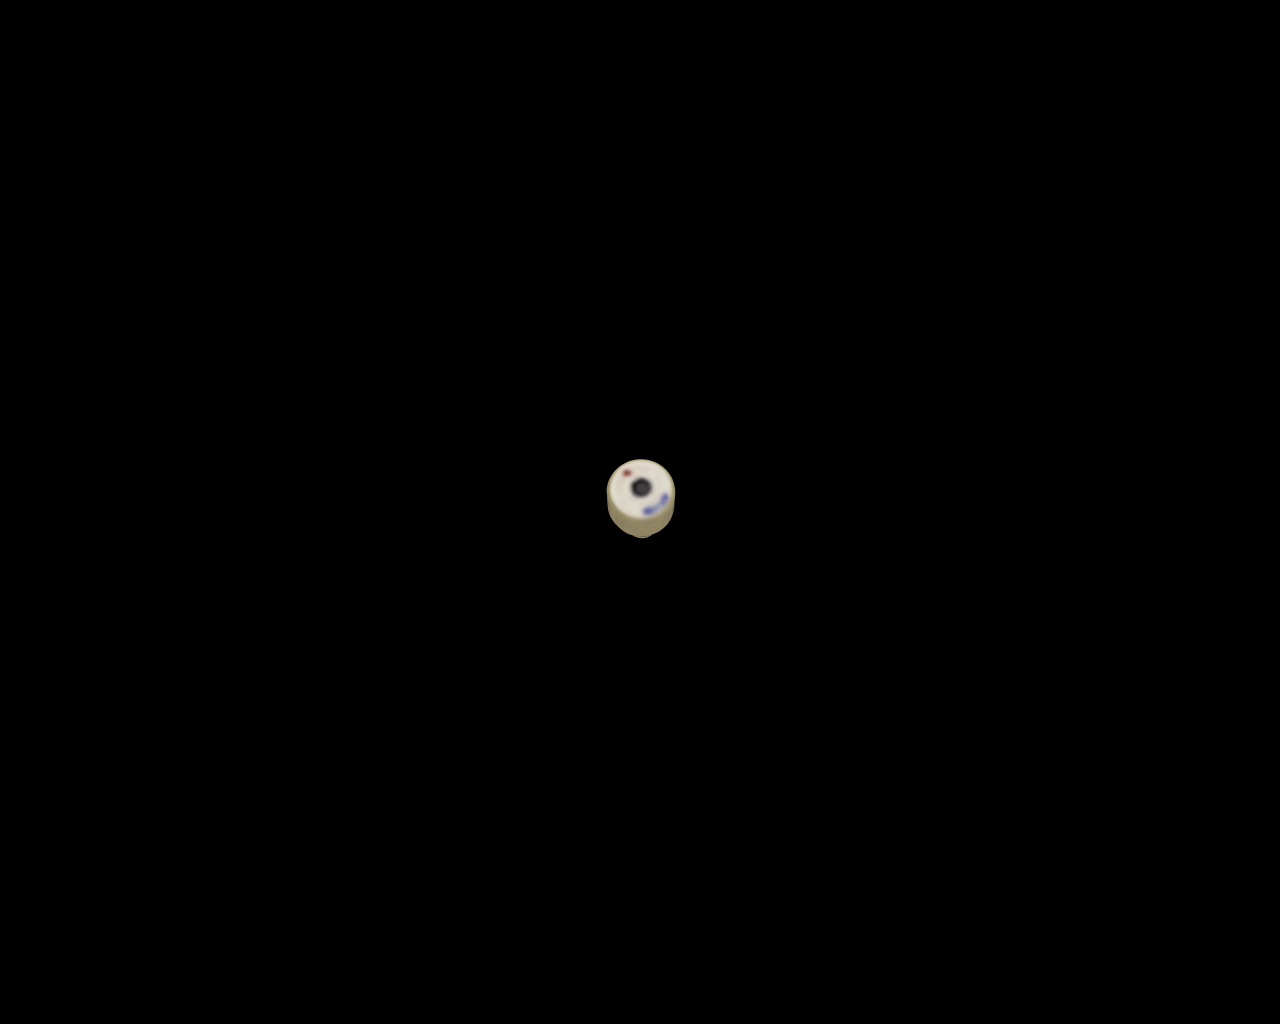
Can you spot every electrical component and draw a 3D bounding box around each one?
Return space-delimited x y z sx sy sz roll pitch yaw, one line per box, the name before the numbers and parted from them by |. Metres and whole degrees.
electrical component | 0.001 -0.003 0.650 0.040 0.040 0.078 0 -21 0
